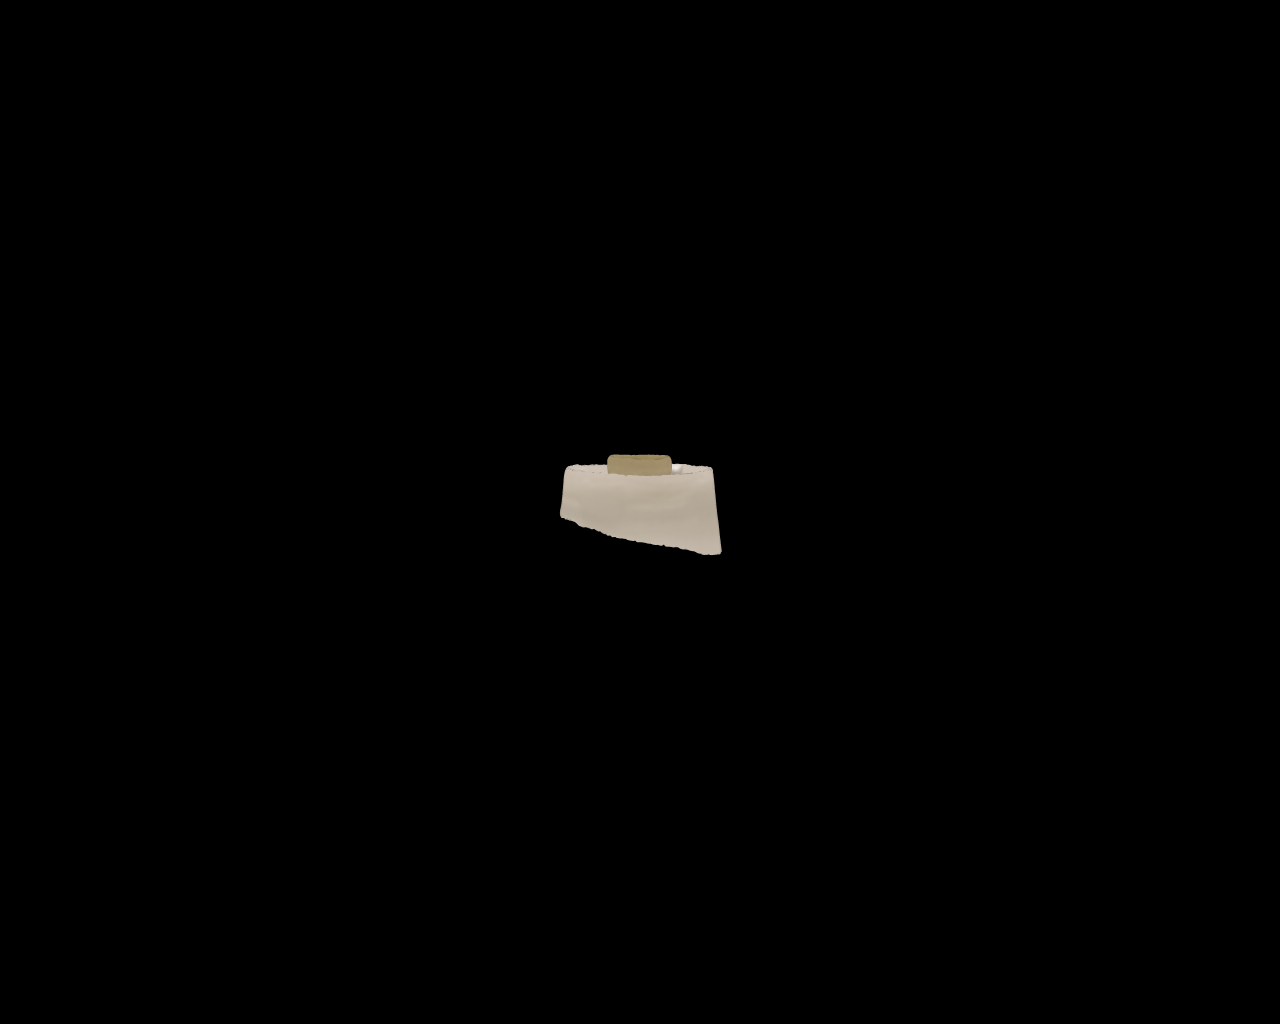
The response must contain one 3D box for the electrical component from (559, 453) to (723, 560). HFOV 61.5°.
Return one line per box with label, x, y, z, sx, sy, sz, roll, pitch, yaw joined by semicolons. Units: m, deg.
electrical component;0.001;-0.003;0.650;0.099;0.064;0.099;0;6;0
